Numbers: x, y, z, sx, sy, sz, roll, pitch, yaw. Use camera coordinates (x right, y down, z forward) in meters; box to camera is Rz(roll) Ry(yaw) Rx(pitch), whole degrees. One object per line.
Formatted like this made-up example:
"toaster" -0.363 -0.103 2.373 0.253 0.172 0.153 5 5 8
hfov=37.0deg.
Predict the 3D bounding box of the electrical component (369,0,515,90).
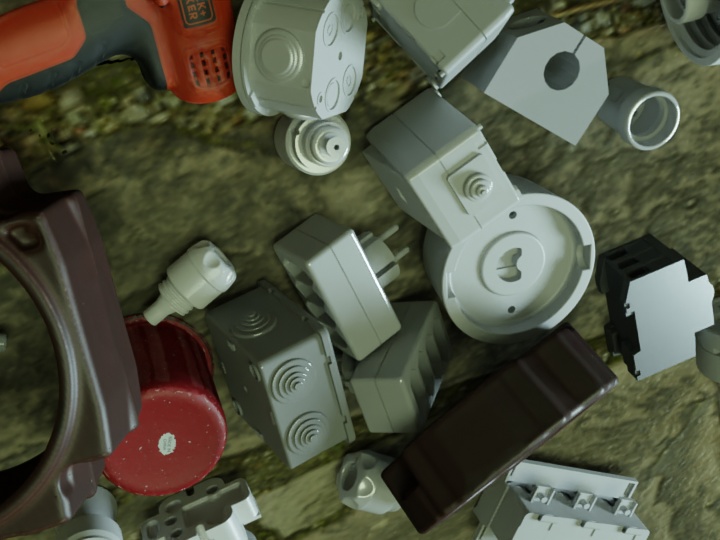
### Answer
"electrical component" 0.048 -0.148 0.617 0.061 0.096 0.061 -43 92 4

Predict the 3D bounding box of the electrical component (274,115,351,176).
"electrical component" -0.025 -0.076 0.637 0.040 0.078 0.040 -4 102 -17

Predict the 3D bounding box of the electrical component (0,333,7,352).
"electrical component" -0.243 0.042 0.640 0.061 0.035 0.035 4 114 -24

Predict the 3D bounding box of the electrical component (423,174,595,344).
"electrical component" 0.094 -0.012 0.717 0.108 0.060 0.108 -8 118 -16

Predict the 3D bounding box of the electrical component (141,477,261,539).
"electrical component" -0.105 0.188 0.750 0.078 0.058 0.057 -23 118 -7

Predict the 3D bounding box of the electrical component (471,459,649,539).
"electrical component" 0.160 0.197 0.846 0.121 0.063 0.078 14 110 -24

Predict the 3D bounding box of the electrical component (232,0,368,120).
"electrical component" -0.033 -0.123 0.600 0.051 0.080 0.080 14 118 21

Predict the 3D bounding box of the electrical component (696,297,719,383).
"electrical component" 0.285 0.055 0.824 0.055 0.055 0.047 -16 124 -12

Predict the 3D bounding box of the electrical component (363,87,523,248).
"electrical component" 0.049 -0.059 0.657 0.061 0.096 0.061 -36 122 0

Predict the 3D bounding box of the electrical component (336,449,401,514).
"electrical component" 0.017 0.157 0.786 0.062 0.043 0.043 21 107 -29

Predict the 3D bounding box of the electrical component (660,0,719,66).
"electrical component" 0.218 -0.177 0.655 0.060 0.108 0.108 -15 120 -5

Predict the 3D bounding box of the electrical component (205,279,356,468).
"electrical component" -0.053 0.066 0.684 0.048 0.100 0.099 -26 122 -21

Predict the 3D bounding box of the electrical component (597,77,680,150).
"electrical component" 0.182 -0.105 0.710 0.040 0.046 0.040 -8 118 -16

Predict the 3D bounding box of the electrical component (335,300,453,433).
"electrical component" 0.012 0.065 0.725 0.076 0.083 0.047 -4 124 26

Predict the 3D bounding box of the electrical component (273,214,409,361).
"electrical component" 0.000 0.000 0.699 0.076 0.047 0.083 -38 122 -17

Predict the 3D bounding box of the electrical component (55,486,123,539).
"electrical component" -0.182 0.177 0.717 0.045 0.055 0.045 -8 118 -16

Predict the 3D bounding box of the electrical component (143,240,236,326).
"electrical component" -0.109 0.011 0.672 0.061 0.035 0.035 -40 122 6
